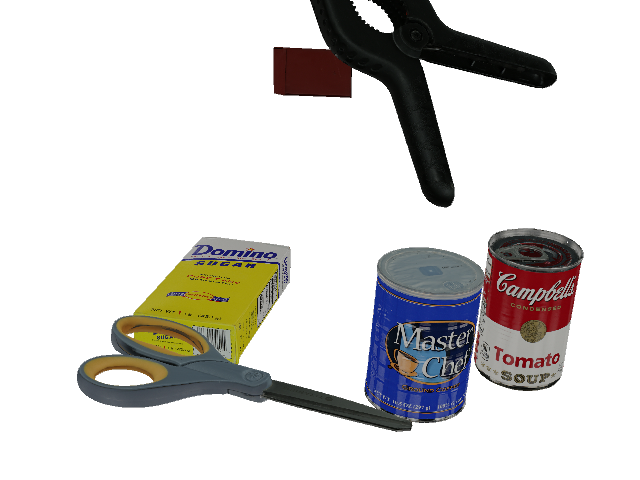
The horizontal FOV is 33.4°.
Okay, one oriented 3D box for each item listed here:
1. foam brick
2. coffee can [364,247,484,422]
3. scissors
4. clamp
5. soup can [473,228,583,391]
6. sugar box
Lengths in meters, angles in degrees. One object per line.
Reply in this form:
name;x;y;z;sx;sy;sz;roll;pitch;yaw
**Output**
foam brick;-0.009;-0.184;1.167;0.078;0.051;0.053;0;11;-16
coffee can;0.100;0.091;1.041;0.103;0.140;0.103;4;24;-2
scissors;-0.057;0.089;0.616;0.202;0.016;0.096;20;30;32
clamp;0.062;-0.133;0.783;0.210;0.164;0.036;38;-30;-5
soup can;0.152;0.051;0.787;0.068;0.102;0.068;3;25;-1
sugar box;-0.093;0.049;0.964;0.093;0.048;0.176;7;26;11
